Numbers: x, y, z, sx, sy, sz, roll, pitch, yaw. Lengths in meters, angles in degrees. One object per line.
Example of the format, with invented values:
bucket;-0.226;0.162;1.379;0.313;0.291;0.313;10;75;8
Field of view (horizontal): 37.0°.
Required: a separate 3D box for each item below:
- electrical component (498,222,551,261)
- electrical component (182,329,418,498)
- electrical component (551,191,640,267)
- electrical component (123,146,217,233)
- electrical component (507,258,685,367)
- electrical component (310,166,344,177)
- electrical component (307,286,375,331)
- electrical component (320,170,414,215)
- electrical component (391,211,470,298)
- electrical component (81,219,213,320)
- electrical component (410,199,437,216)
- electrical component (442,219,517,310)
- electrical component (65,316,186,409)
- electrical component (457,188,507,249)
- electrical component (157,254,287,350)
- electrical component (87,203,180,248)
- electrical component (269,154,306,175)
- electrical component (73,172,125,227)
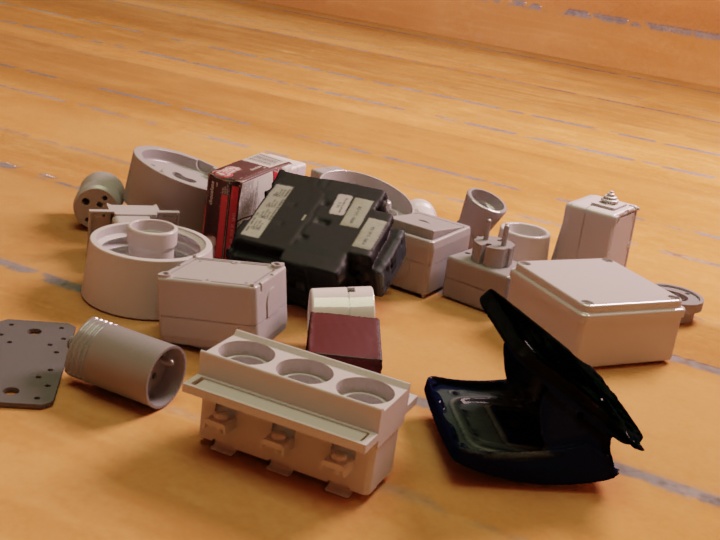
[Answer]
electrical component;0.159;-0.018;1.060;0.055;0.047;0.055;7;19;-2
electrical component;-0.037;0.088;0.660;0.121;0.063;0.079;15;21;21
electrical component;0.230;-0.034;1.057;0.061;0.096;0.062;19;22;32
electrical component;-0.178;-0.072;1.050;0.108;0.060;0.108;21;16;-6
electrical component;0.196;0.035;0.912;0.109;0.056;0.109;-2;22;-26
electrical component;-0.034;-0.078;1.156;0.077;0.047;0.066;-12;27;-44
electrical component;-0.015;0.039;0.821;0.047;0.055;0.055;2;20;-7
electrical component;0.004;-0.057;1.086;0.099;0.064;0.099;7;19;-2
electrical component;0.061;-0.021;1.011;0.062;0.061;0.096;18;22;28
electrical component;-0.172;-0.008;0.881;0.108;0.060;0.108;7;19;-2
electrical component;0.063;-0.048;1.121;0.040;0.040;0.046;4;25;-11
electrical component;0.118;-0.007;0.969;0.066;0.076;0.047;21;23;33
electrical component;-0.162;0.060;0.720;0.081;0.043;0.043;16;21;23
electrical component;0.115;-0.045;1.090;0.044;0.065;0.044;19;30;-12
electrical component;-0.110;0.027;0.816;0.096;0.061;0.062;5;17;18
electrical component;-0.200;-0.029;0.960;0.081;0.042;0.064;-1;23;-21
electrical component;-0.097;-0.077;1.100;0.047;0.065;0.077;17;21;23
electrical component;-0.253;-0.067;1.043;0.045;0.045;0.055;5;20;-9
